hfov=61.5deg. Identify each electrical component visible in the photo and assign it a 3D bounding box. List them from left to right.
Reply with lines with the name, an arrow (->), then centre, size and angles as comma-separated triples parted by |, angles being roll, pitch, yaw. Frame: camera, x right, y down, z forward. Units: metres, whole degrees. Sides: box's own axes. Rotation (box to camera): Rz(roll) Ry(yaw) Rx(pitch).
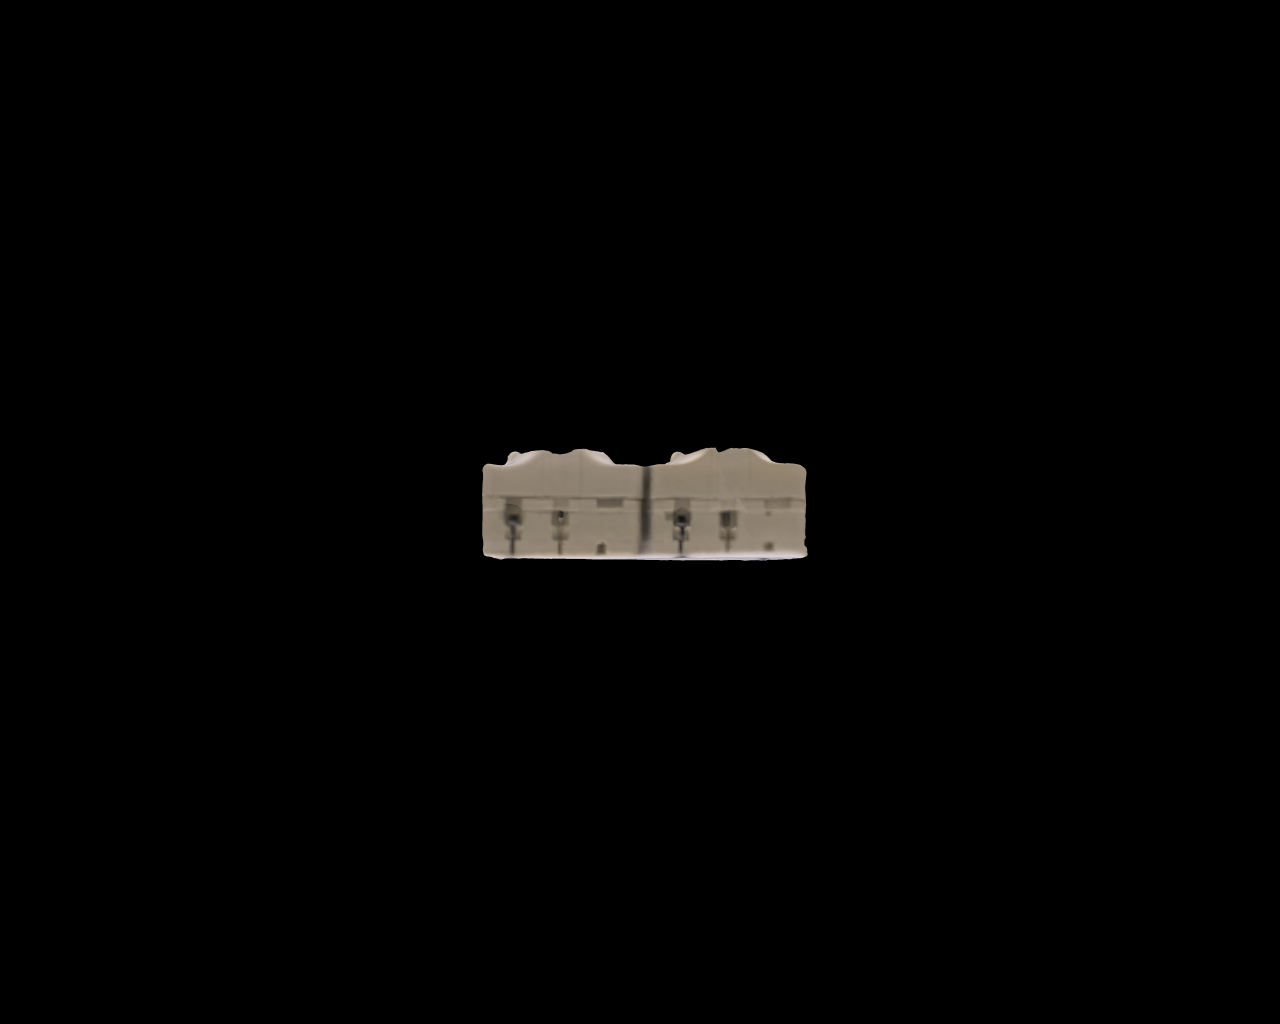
electrical component -> 0.001, -0.003, 0.650 | 0.186, 0.060, 0.105 | 0, -3, -2
